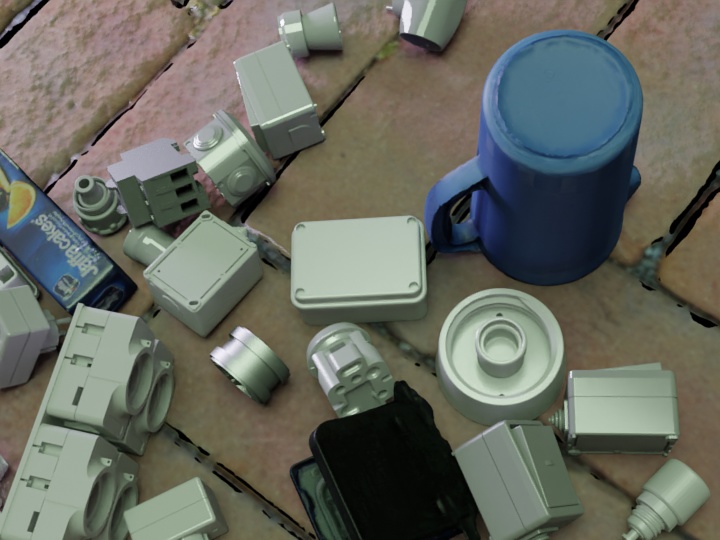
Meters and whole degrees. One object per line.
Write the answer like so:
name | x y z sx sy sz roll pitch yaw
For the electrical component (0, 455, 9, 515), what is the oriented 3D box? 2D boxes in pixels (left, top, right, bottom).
electrical component | -0.321 0.186 0.879 0.079 0.044 0.077 40 77 20

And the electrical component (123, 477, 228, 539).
electrical component | -0.137 0.214 0.843 0.066 0.047 0.076 -25 65 -5

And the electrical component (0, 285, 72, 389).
electrical component | -0.284 0.055 0.921 0.076 0.083 0.047 -12 59 -41

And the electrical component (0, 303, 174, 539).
electrical component | -0.209 0.135 0.854 0.060 0.105 0.186 10 69 11

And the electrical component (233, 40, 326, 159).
electrical component | -0.080 -0.159 0.988 0.061 0.061 0.096 -23 66 -3

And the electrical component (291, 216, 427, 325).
electrical component | 0.000 0.000 0.913 0.113 0.057 0.078 -3 67 6

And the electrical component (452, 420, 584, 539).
electrical component | 0.126 0.165 0.813 0.061 0.062 0.096 -37 63 27

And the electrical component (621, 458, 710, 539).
electrical component | 0.230 0.179 0.817 0.078 0.040 0.040 -42 68 -10

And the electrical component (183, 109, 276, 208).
electrical component | -0.115 -0.099 0.958 0.051 0.080 0.080 -39 68 -4

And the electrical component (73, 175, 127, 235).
electrical component | -0.237 -0.063 0.966 0.048 0.062 0.048 -2 67 6

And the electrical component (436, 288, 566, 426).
electrical component | 0.114 0.067 0.868 0.108 0.060 0.108 -3 67 6

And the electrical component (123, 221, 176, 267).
electrical component | -0.180 -0.018 0.953 0.046 0.040 0.040 34 75 14

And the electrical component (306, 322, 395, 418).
electrical component | -0.009 0.080 0.874 0.058 0.078 0.057 -29 46 -5

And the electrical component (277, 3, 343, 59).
electrical component | -0.047 -0.226 1.022 0.055 0.045 0.045 -10 66 3

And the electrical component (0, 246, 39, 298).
electrical component | -0.362 0.014 0.952 0.109 0.056 0.109 -42 69 -11

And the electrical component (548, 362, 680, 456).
electrical component | 0.196 0.108 0.839 0.096 0.061 0.061 0 67 7

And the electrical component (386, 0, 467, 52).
electrical component | 0.057 -0.253 1.018 0.079 0.043 0.077 19 89 41

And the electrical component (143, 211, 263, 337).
electrical component | -0.129 0.001 0.930 0.062 0.061 0.096 34 67 19
